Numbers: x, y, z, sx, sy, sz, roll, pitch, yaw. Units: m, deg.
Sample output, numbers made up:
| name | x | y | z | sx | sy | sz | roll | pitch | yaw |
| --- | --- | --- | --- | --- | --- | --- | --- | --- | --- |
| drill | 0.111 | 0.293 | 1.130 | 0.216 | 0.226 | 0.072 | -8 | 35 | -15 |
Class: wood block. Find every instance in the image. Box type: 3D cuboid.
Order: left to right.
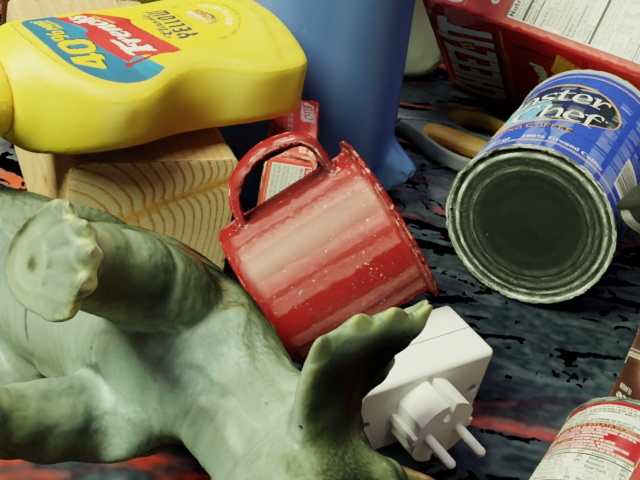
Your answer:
| name | x | y | z | sx | sy | sz | roll | pitch | yaw |
| --- | --- | --- | --- | --- | --- | --- | --- | --- | --- |
| wood block | -0.127 | -0.062 | 0.637 | 0.090 | 0.090 | 0.206 | -4 | 36 | -24 |

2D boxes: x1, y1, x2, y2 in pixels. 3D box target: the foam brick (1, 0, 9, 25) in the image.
| name | x | y | z | sx | sy | sz | roll | pitch | yaw |
| --- | --- | --- | --- | --- | --- | --- | --- | --- | --- |
| foam brick | -0.204 | -0.176 | 0.818 | 0.078 | 0.053 | 0.051 | 0 | 35 | -16 |

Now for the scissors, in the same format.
| name | x | y | z | sx | sy | sz | roll | pitch | yaw |
| --- | --- | --- | --- | --- | --- | --- | --- | --- | --- |
| scissors | 0.064 | -0.099 | 0.819 | 0.202 | 0.016 | 0.096 | 31 | 36 | 26 |

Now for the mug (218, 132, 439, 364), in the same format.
| name | x | y | z | sx | sy | sz | roll | pitch | yaw |
| --- | --- | --- | --- | --- | --- | --- | --- | --- | --- |
| mug | -0.004 | 0.001 | 0.538 | 0.081 | 0.117 | 0.093 | -32 | 29 | -2 |

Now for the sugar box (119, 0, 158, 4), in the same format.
| name | x | y | z | sx | sy | sz | roll | pitch | yaw |
| --- | --- | --- | --- | --- | --- | --- | --- | --- | --- |
| sugar box | -0.054 | -0.208 | 0.717 | 0.176 | 0.093 | 0.048 | -11 | 61 | -18 |

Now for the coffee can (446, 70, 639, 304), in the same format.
| name | x | y | z | sx | sy | sz | roll | pitch | yaw |
| --- | --- | --- | --- | --- | --- | --- | --- | --- | --- |
| coffee can | 0.151 | -0.037 | 0.672 | 0.103 | 0.103 | 0.140 | 23 | 35 | 17 |

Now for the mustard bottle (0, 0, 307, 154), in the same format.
| name | x | y | z | sx | sy | sz | roll | pitch | yaw |
| --- | --- | --- | --- | --- | --- | --- | --- | --- | --- |
| mustard bottle | -0.106 | -0.083 | 0.538 | 0.191 | 0.058 | 0.096 | -18 | 45 | -38 |

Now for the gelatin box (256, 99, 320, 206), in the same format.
| name | x | y | z | sx | sy | sz | roll | pitch | yaw |
| --- | --- | --- | --- | --- | --- | --- | --- | --- | --- |
| gelatin box | -0.020 | -0.028 | 0.617 | 0.030 | 0.089 | 0.073 | 9 | 33 | -5 |

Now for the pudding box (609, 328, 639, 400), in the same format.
| name | x | y | z | sx | sy | sz | roll | pitch | yaw |
| --- | --- | --- | --- | --- | --- | --- | --- | --- | --- |
| pudding box | 0.212 | 0.074 | 0.536 | 0.039 | 0.090 | 0.114 | -14 | 41 | -36 |

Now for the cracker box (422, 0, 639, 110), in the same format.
| name | x | y | z | sx | sy | sz | roll | pitch | yaw |
| --- | --- | --- | --- | --- | --- | --- | --- | --- | --- |
| cracker box | 0.192 | -0.133 | 0.784 | 0.214 | 0.072 | 0.164 | 25 | -8 | 20 |

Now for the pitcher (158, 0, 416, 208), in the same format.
| name | x | y | z | sx | sy | sz | roll | pitch | yaw |
| --- | --- | --- | --- | --- | --- | --- | --- | --- | --- |
| pitcher | -0.013 | -0.146 | 0.657 | 0.149 | 0.243 | 0.145 | -9 | 43 | -22 |

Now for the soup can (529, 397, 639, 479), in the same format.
| name | x | y | z | sx | sy | sz | roll | pitch | yaw |
| --- | --- | --- | --- | --- | --- | --- | --- | --- | --- |
| soup can | 0.117 | 0.122 | 0.456 | 0.069 | 0.068 | 0.102 | 26 | 36 | 21 |
